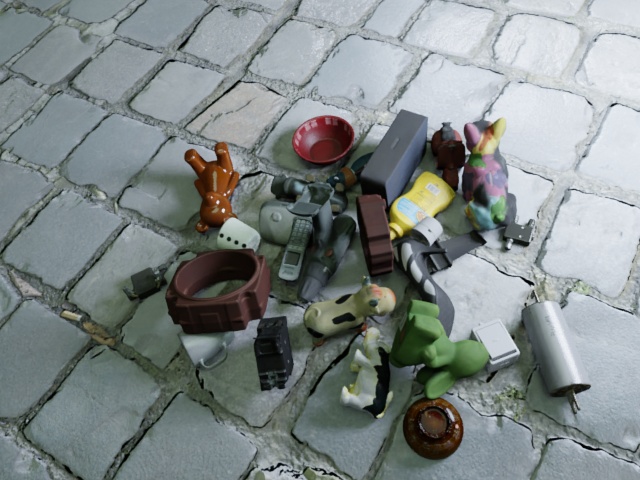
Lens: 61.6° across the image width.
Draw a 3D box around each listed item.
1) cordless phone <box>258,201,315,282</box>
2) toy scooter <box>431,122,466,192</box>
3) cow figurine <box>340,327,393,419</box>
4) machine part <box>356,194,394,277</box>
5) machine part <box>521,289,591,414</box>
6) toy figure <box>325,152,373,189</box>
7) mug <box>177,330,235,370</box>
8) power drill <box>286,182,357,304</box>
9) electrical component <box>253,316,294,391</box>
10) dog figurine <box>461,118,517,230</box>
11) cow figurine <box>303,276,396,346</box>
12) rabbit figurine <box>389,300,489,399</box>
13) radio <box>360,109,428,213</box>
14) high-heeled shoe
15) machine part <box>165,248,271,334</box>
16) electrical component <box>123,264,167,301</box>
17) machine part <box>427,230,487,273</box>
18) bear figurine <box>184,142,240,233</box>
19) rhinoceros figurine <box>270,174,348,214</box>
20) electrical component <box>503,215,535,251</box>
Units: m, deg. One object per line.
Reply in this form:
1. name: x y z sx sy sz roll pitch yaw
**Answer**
1. cordless phone: -0.085 0.007 1.237 0.147 0.088 0.184 10 65 15
2. toy scooter: 0.306 -0.215 1.277 0.075 0.135 0.184 -5 56 8
3. cow figurine: 0.106 0.257 1.054 0.098 0.068 0.167 18 66 13
4. machine part: 0.119 -0.010 1.163 0.056 0.179 0.179 -10 57 0
5. machine part: 0.446 0.205 1.023 0.079 0.079 0.243 -9 58 4
6. toy figure: 0.086 -0.164 1.325 0.154 0.064 0.058 -32 73 -11
7. mug: -0.230 0.214 1.130 0.107 0.080 0.110 -31 49 -19
8. power drill: -0.002 -0.003 1.155 0.086 0.207 0.232 9 47 36
9. electrical component: -0.090 0.218 1.072 0.058 0.114 0.134 -5 14 5
10. dog figurine: 0.364 -0.154 1.170 0.109 0.218 0.192 -8 40 10
11. cow figurine: 0.059 0.142 1.100 0.195 0.127 0.085 -17 60 1
12. rabbit figurine: 0.226 0.216 1.004 0.170 0.121 0.159 21 99 -1
13. radio: 0.180 -0.185 1.281 0.073 0.131 0.229 23 65 22
14. high-heeled shoe: 0.203 0.114 1.137 0.145 0.086 0.248 -8 68 40
15. machine part: -0.214 0.103 1.150 0.201 0.087 0.201 -5 31 7
16. electrical component: -0.406 0.100 1.251 0.102 0.045 0.078 -21 58 -4
17. machine part: 0.298 0.018 1.190 0.139 0.039 0.084 -22 52 -2
18. bear figurine: -0.267 -0.124 1.323 0.120 0.131 0.196 -10 51 10
19. rhinoceros figurine: -0.025 -0.114 1.287 0.190 0.112 0.073 15 90 3
20. electrical component: 0.443 -0.012 1.193 0.063 0.021 0.094 17 62 18
